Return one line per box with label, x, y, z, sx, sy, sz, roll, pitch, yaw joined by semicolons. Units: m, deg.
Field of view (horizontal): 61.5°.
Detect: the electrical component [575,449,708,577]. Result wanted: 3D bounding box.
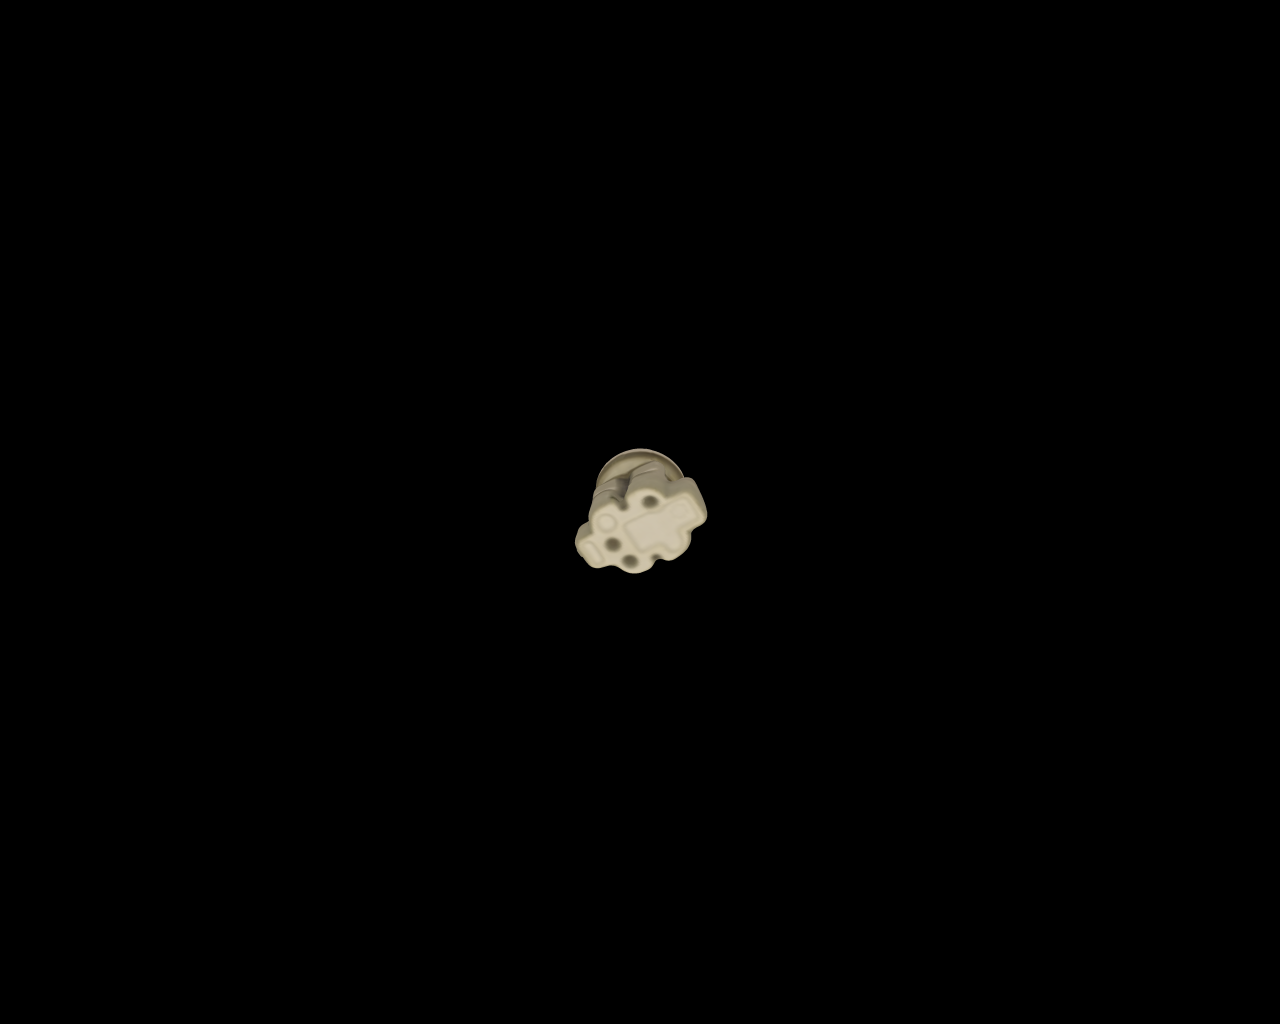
electrical component;0.001;-0.003;0.650;0.078;0.058;0.057;-25;27;14
